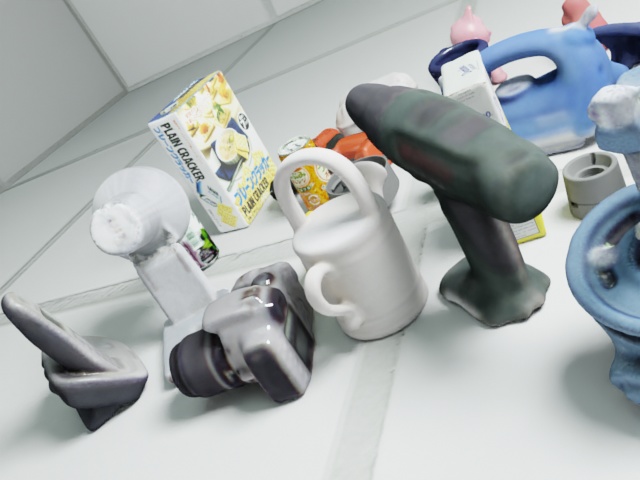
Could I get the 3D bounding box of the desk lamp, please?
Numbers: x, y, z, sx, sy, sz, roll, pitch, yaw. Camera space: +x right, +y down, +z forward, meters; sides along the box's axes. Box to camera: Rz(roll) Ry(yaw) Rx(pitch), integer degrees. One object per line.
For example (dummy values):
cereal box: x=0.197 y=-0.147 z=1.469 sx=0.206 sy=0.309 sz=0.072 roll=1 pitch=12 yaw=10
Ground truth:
desk lamp: x=-0.192 y=0.024 z=0.693 sx=0.118 sy=0.214 sz=0.202 roll=-31 pitch=28 yaw=-1

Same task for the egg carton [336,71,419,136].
egg carton: x=0.100 y=-0.233 z=0.997 sx=0.150 sy=0.069 sz=0.107 roll=-19 pitch=29 yaw=20

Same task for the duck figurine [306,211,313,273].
duck figurine: x=0.006 y=0.002 z=0.676 sx=0.077 sy=0.086 sz=0.104 roll=-29 pitch=28 yaw=3

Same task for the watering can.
watering can: x=0.025 y=-0.009 z=0.560 sx=0.100 sy=0.194 sz=0.173 roll=-21 pitch=29 yaw=17

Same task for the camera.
camera: x=-0.085 y=0.096 z=0.591 sx=0.136 sy=0.101 sz=0.143 roll=-22 pitch=28 yaw=14

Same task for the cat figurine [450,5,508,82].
cat figurine: x=0.255 y=-0.324 z=0.947 sx=0.067 sy=0.118 sz=0.128 roll=-20 pitch=29 yaw=18

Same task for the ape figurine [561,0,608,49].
ape figurine: x=0.383 y=-0.318 z=0.842 sx=0.078 sy=0.092 sz=0.076 roll=-34 pitch=28 yaw=-7

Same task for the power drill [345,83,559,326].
power drill: x=0.116 y=-0.035 z=0.499 sx=0.076 sy=0.209 sz=0.229 roll=-36 pitch=28 yaw=-11

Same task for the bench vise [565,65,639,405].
bench vise: x=0.223 y=-0.029 z=0.375 sx=0.121 sy=0.220 sz=0.208 roll=-7 pitch=35 yaw=36

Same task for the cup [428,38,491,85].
cup: x=0.219 y=-0.248 z=0.879 sx=0.091 sy=0.095 sz=0.117 roll=-28 pitch=28 yaw=4

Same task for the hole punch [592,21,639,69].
hole punch: x=0.399 y=-0.241 z=0.698 sx=0.101 sy=0.091 sz=0.108 roll=-36 pitch=28 yaw=-12

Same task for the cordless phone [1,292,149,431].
cordless phone: x=-0.296 y=0.116 z=0.668 sx=0.094 sy=0.185 sz=0.147 roll=-42 pitch=30 yaw=-22

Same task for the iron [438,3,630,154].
iron: x=0.234 y=-0.185 z=0.709 sx=0.257 sy=0.142 sz=0.119 roll=-9 pitch=34 yaw=35
